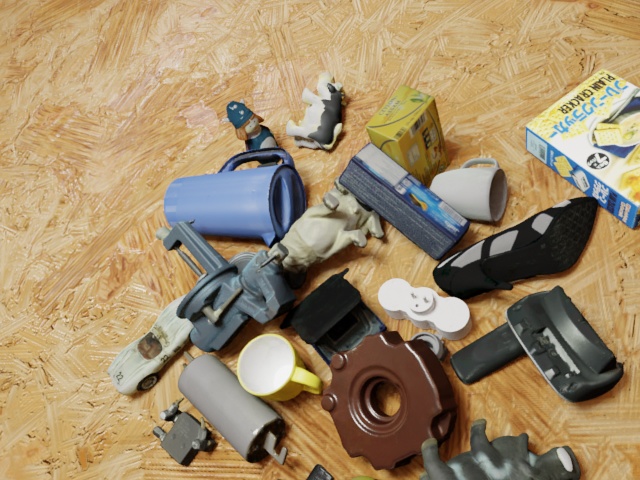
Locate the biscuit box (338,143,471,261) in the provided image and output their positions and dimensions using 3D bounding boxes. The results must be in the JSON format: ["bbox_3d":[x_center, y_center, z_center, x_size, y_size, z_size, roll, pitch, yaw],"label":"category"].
[{"bbox_3d":[0.128,-0.058,0.822,0.203,0.062,0.059,40,51,6],"label":"biscuit box"}]

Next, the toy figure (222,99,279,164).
[{"bbox_3d":[-0.124,-0.202,1.015,0.058,0.154,0.064,-1,60,25],"label":"toy figure"}]

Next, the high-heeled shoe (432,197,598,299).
[{"bbox_3d":[0.286,0.007,0.794,0.249,0.086,0.145,-34,20,-21],"label":"high-heeled shoe"}]

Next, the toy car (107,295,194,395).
[{"bbox_3d":[-0.269,0.174,0.909,0.202,0.056,0.074,-46,55,-8],"label":"toy car"}]

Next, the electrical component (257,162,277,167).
[{"bbox_3d":[-0.102,-0.117,1.036,0.094,0.021,0.063,-6,59,18],"label":"electrical component"}]

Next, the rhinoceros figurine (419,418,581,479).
[{"bbox_3d":[0.205,0.270,0.621,0.190,0.073,0.112,-8,24,-14],"label":"rhinoceros figurine"}]

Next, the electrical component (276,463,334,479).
[{"bbox_3d":[-0.032,0.354,0.711,0.075,0.047,0.119,35,80,33],"label":"electrical component"}]

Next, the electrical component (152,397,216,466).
[{"bbox_3d":[-0.208,0.293,0.820,0.102,0.045,0.078,34,76,34],"label":"electrical component"}]

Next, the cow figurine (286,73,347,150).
[{"bbox_3d":[0.011,-0.253,1.044,0.098,0.068,0.167,17,72,23],"label":"cow figurine"}]

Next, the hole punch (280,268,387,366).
[{"bbox_3d":[0.024,0.123,0.814,0.142,0.092,0.116,-43,26,-3],"label":"hole punch"}]

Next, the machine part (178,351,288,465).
[{"bbox_3d":[-0.134,0.246,0.799,0.243,0.079,0.079,32,76,33],"label":"machine part"}]

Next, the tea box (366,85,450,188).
[{"bbox_3d":[0.145,-0.151,0.866,0.068,0.169,0.098,34,76,33],"label":"tea box"}]

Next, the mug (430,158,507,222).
[{"bbox_3d":[0.232,-0.084,0.846,0.107,0.080,0.109,5,68,35],"label":"mug"}]

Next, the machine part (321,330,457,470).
[{"bbox_3d":[0.087,0.208,0.706,0.180,0.056,0.179,-7,78,33],"label":"machine part"}]

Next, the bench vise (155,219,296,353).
[{"bbox_3d":[-0.161,0.051,0.837,0.241,0.129,0.223,45,120,12],"label":"bench vise"}]

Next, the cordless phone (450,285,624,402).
[{"bbox_3d":[0.271,0.158,0.698,0.184,0.088,0.147,-35,55,13],"label":"cordless phone"}]

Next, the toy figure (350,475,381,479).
[{"bbox_3d":[0.104,0.344,0.641,0.180,0.082,0.089,4,64,26],"label":"toy figure"}]

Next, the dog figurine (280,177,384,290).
[{"bbox_3d":[-0.005,-0.005,0.899,0.190,0.172,0.121,-35,84,31],"label":"dog figurine"}]
